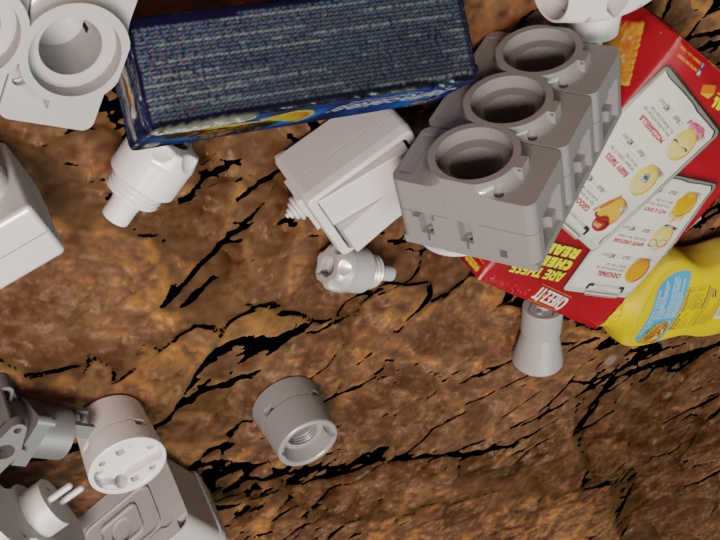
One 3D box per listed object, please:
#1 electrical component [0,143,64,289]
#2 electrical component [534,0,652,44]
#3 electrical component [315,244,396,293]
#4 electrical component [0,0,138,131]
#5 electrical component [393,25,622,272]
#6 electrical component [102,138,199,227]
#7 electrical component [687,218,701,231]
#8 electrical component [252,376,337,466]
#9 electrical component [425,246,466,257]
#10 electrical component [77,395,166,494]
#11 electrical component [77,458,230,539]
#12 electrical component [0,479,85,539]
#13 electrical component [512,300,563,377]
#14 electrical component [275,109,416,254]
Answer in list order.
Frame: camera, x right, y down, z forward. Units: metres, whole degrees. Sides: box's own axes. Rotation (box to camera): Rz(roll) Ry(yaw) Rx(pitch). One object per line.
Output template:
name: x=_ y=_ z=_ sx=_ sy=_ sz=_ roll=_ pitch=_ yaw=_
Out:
electrical component: x=-0.204 y=-0.040 z=0.572 sx=0.047 sy=0.065 sz=0.076 roll=-31 pitch=139 yaw=-5
electrical component: x=0.154 y=-0.175 z=0.703 sx=0.077 sy=0.043 sz=0.079 roll=-18 pitch=136 yaw=-19
electrical component: x=0.000 y=0.000 z=0.770 sx=0.061 sy=0.035 sz=0.035 roll=7 pitch=124 yaw=-41
electrical component: x=-0.190 y=-0.125 z=0.506 sx=0.150 sy=0.061 sz=0.089 roll=5 pitch=125 yaw=-37
electrical component: x=0.094 y=-0.081 z=0.664 sx=0.150 sy=0.089 sz=0.061 roll=-57 pitch=148 yaw=-33
electrical component: x=-0.127 y=-0.054 z=0.628 sx=0.043 sy=0.043 sz=0.062 roll=21 pitch=115 yaw=-44
electrical component: x=0.236 y=-0.032 z=0.891 sx=0.081 sy=0.043 sz=0.043 roll=-41 pitch=139 yaw=6
electrical component: x=-0.049 y=0.119 z=0.836 sx=0.055 sy=0.047 sz=0.055 roll=-18 pitch=136 yaw=-19
electrical component: x=0.069 y=-0.053 z=0.734 sx=0.080 sy=0.080 sz=0.051 roll=-32 pitch=133 yaw=-4
electrical component: x=-0.170 y=0.121 z=0.758 sx=0.055 sy=0.047 sz=0.055 roll=-19 pitch=136 yaw=-19
electrical component: x=-0.164 y=0.207 z=0.819 sx=0.113 sy=0.078 sz=0.057 roll=-40 pitch=136 yaw=4
electrical component: x=-0.224 y=0.169 z=0.738 sx=0.074 sy=0.052 sz=0.138 roll=-35 pitch=161 yaw=-1
electrical component: x=0.154 y=0.053 z=0.918 sx=0.044 sy=0.044 sz=0.065 roll=-18 pitch=131 yaw=-20
electrical component: x=-0.005 y=-0.057 z=0.693 sx=0.096 sy=0.061 sz=0.061 roll=-35 pitch=139 yaw=0
